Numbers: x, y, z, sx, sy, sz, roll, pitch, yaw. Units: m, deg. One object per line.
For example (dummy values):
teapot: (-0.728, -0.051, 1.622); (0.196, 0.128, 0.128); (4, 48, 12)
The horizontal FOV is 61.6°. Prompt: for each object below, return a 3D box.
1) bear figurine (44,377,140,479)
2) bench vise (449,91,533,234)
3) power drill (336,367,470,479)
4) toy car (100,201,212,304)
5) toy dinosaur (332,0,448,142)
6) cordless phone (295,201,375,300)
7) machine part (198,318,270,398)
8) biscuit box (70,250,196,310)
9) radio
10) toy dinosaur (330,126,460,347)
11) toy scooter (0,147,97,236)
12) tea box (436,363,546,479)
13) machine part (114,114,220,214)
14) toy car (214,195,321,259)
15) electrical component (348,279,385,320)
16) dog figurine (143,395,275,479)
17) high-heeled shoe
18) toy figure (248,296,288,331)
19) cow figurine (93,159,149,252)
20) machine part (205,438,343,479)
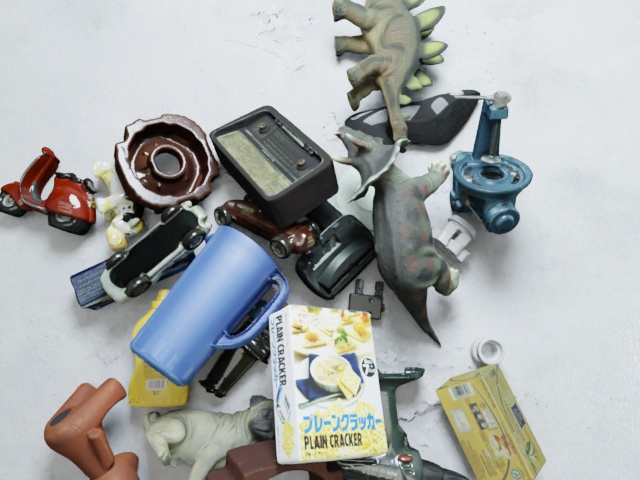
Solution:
bear figurine: (-0.339, 0.337, 0.861); (0.195, 0.120, 0.132); (56, 38, -17)
bench vise: (0.271, -0.134, 0.874); (0.129, 0.240, 0.224); (0, 38, 6)
power drill: (0.136, 0.313, 0.883); (0.232, 0.086, 0.207); (1, 87, 2)
toy car: (-0.266, 0.018, 0.876); (0.202, 0.056, 0.073); (-42, 75, -9)
toy dinosaur: (0.123, -0.383, 0.979); (0.199, 0.105, 0.471); (-7, 70, -4)
cordless phone: (-0.002, -0.002, 0.942); (0.146, 0.088, 0.184); (-44, 72, -6)
machine part: (-0.141, 0.207, 0.914); (0.084, 0.039, 0.139); (43, 81, 1)
biscuit box: (-0.317, 0.051, 0.927); (0.203, 0.059, 0.063); (-24, 79, -4)
radio: (-0.078, -0.131, 0.901); (0.131, 0.073, 0.230); (-32, 51, -14)
toy dinosaur: (0.132, -0.002, 0.852); (0.192, 0.131, 0.404); (-14, 91, -48)
toy scooter: (-0.467, -0.090, 0.945); (0.184, 0.075, 0.135); (17, 80, 7)
tea box: (0.274, 0.297, 0.865); (0.098, 0.068, 0.169); (-30, 81, 39)
machine part: (-0.266, -0.130, 0.932); (0.179, 0.056, 0.179); (9, 70, -25)
toy car: (-0.092, -0.032, 0.902); (0.202, 0.053, 0.089); (28, 41, 31)
electrical component: (0.081, 0.116, 0.940); (0.063, 0.021, 0.094); (7, 79, 0)
dog figurine: (-0.168, 0.298, 0.875); (0.190, 0.121, 0.172); (-41, 90, -20)
high-heeled shoe: (0.169, -0.232, 0.995); (0.249, 0.086, 0.145); (-34, 50, -23)
toy figure: (-0.050, 0.140, 0.916); (0.155, 0.064, 0.057); (12, 118, 6)
cow figurine: (-0.339, -0.065, 0.947); (0.098, 0.068, 0.167); (-11, 81, -9)
machine part: (-0.071, 0.407, 0.805); (0.201, 0.087, 0.201); (-1, 96, -30)
